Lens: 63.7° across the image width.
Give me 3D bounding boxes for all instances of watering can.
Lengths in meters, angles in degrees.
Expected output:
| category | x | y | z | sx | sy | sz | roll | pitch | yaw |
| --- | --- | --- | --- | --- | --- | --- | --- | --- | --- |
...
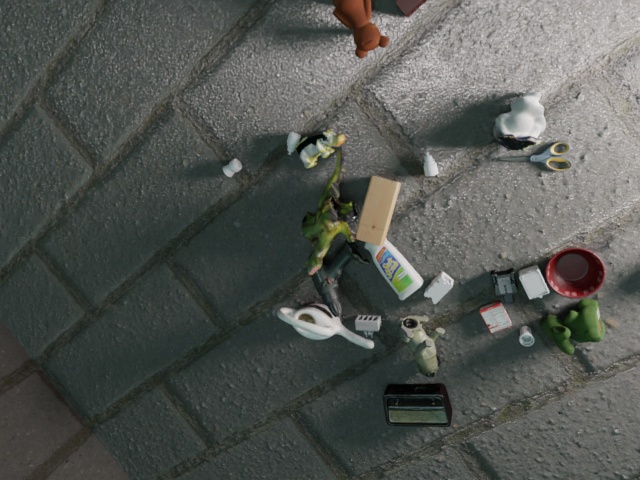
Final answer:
| category | x | y | z | sx | sy | sz | roll | pitch | yaw |
| --- | --- | --- | --- | --- | --- | --- | --- | --- | --- |
| watering can | 0.025 | 0.293 | 1.764 | 0.348 | 0.225 | 0.103 | 17 | 95 | 12 |

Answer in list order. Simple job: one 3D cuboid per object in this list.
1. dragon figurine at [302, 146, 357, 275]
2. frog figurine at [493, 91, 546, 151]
| category | x | y | z | sx | sy | sz | roll | pitch | yaw |
| --- | --- | --- | --- | --- | --- | --- | --- | --- | --- |
| dragon figurine | 0.005 | -0.085 | 1.682 | 0.240 | 0.121 | 0.418 | -25 | 54 | 47 |
| frog figurine | 0.570 | -0.341 | 1.468 | 0.137 | 0.121 | 0.161 | 5 | 72 | 25 |
